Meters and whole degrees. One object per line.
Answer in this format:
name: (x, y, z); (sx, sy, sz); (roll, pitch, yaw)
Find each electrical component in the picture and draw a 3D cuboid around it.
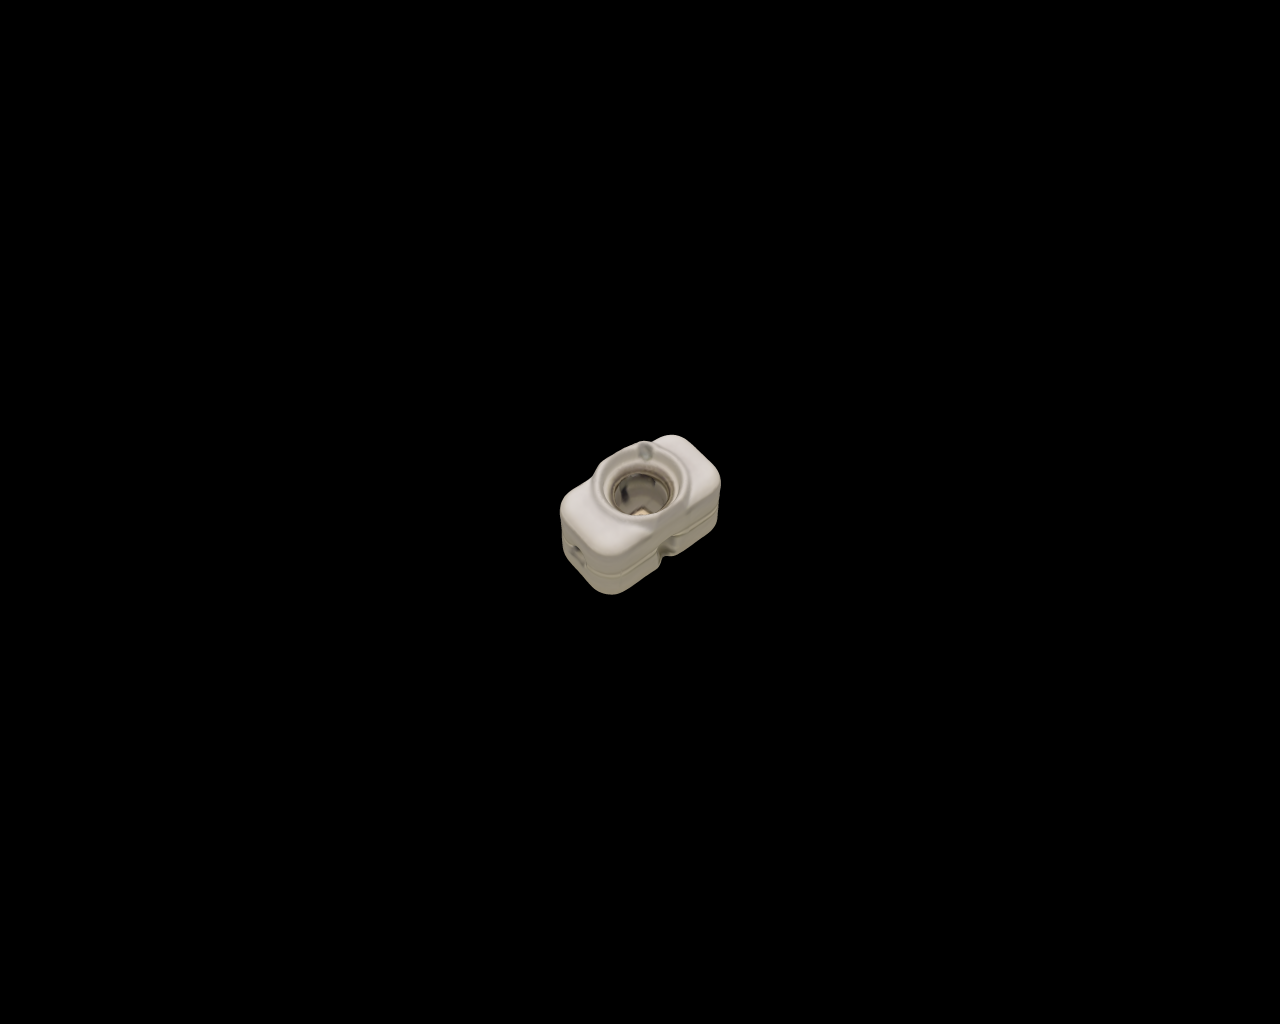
electrical component: (0.001, -0.003, 0.650); (0.095, 0.054, 0.059); (-33, -29, -21)
